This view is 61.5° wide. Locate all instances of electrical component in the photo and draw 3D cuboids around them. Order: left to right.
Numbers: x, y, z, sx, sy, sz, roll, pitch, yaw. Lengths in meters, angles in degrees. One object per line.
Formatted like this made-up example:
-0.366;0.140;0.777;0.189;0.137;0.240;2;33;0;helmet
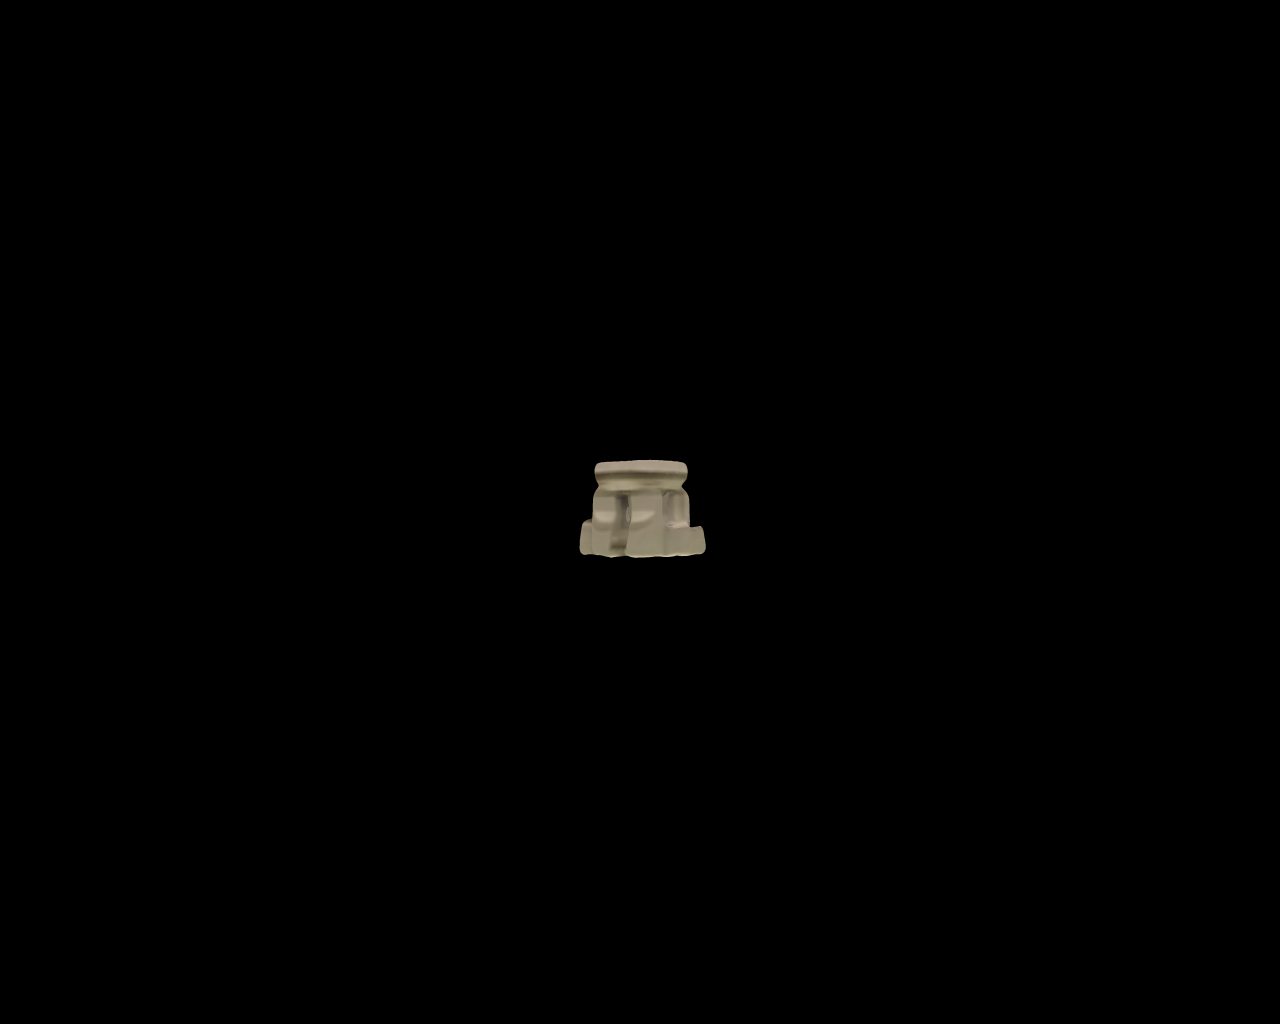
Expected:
0.001;-0.003;0.650;0.078;0.057;0.058;0;0;32;electrical component
